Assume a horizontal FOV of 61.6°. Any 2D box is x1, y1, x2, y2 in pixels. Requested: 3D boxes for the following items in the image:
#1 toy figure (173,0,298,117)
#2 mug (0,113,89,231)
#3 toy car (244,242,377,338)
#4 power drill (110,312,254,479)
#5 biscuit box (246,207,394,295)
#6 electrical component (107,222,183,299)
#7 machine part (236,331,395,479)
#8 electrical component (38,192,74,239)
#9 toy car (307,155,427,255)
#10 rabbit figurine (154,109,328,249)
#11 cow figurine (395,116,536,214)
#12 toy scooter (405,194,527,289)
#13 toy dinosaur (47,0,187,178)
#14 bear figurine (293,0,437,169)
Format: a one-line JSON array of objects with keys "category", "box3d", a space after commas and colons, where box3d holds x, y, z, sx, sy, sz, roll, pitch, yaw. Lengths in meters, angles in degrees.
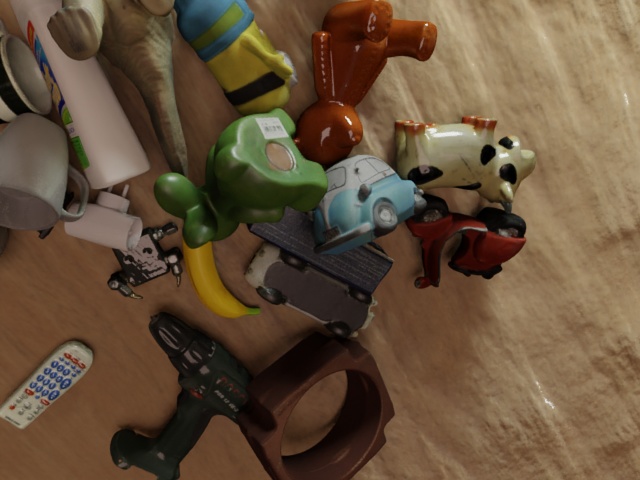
[{"category": "toy figure", "box3d": [-0.101, -0.218, 0.606, 0.089, 0.082, 0.180, -34, 123, 21]}, {"category": "mug", "box3d": [-0.290, -0.071, 0.554, 0.109, 0.107, 0.081, 23, 144, -39]}, {"category": "toy car", "box3d": [-0.008, 0.072, 0.748, 0.201, 0.056, 0.073, 29, 95, -23]}, {"category": "power drill", "box3d": [-0.198, 0.228, 0.753, 0.232, 0.086, 0.207, 40, 89, -26]}, {"category": "biscuit box", "box3d": [-0.001, -0.002, 0.718, 0.202, 0.059, 0.062, 30, 101, -22]}, {"category": "electrical component", "box3d": [-0.222, 0.029, 0.685, 0.102, 0.045, 0.078, -17, 115, -7]}, {"category": "machine part", "box3d": [-0.003, 0.249, 0.764, 0.201, 0.087, 0.200, -35, 119, -22]}, {"category": "electrical component", "box3d": [-0.346, -0.060, 0.607, 0.119, 0.075, 0.047, 35, 98, -26]}, {"category": "toy car", "box3d": [0.051, -0.052, 0.649, 0.161, 0.109, 0.103, -30, 96, -43]}, {"category": "rabbit figurine", "box3d": [-0.098, -0.044, 0.599, 0.170, 0.159, 0.121, -39, 86, 39]}, {"category": "cow figurine", "box3d": [0.196, -0.100, 0.717, 0.195, 0.086, 0.127, -4, 110, -10]}, {"category": "toy scooter", "box3d": [0.199, 0.014, 0.765, 0.184, 0.075, 0.135, 10, 107, -13]}, {"category": "toy dinosaur", "box3d": [-0.192, -0.234, 0.511, 0.105, 0.199, 0.470, -14, 115, -9]}, {"category": "bear figurine", "box3d": [0.035, -0.169, 0.631, 0.120, 0.132, 0.195, 6, 103, -42]}]
